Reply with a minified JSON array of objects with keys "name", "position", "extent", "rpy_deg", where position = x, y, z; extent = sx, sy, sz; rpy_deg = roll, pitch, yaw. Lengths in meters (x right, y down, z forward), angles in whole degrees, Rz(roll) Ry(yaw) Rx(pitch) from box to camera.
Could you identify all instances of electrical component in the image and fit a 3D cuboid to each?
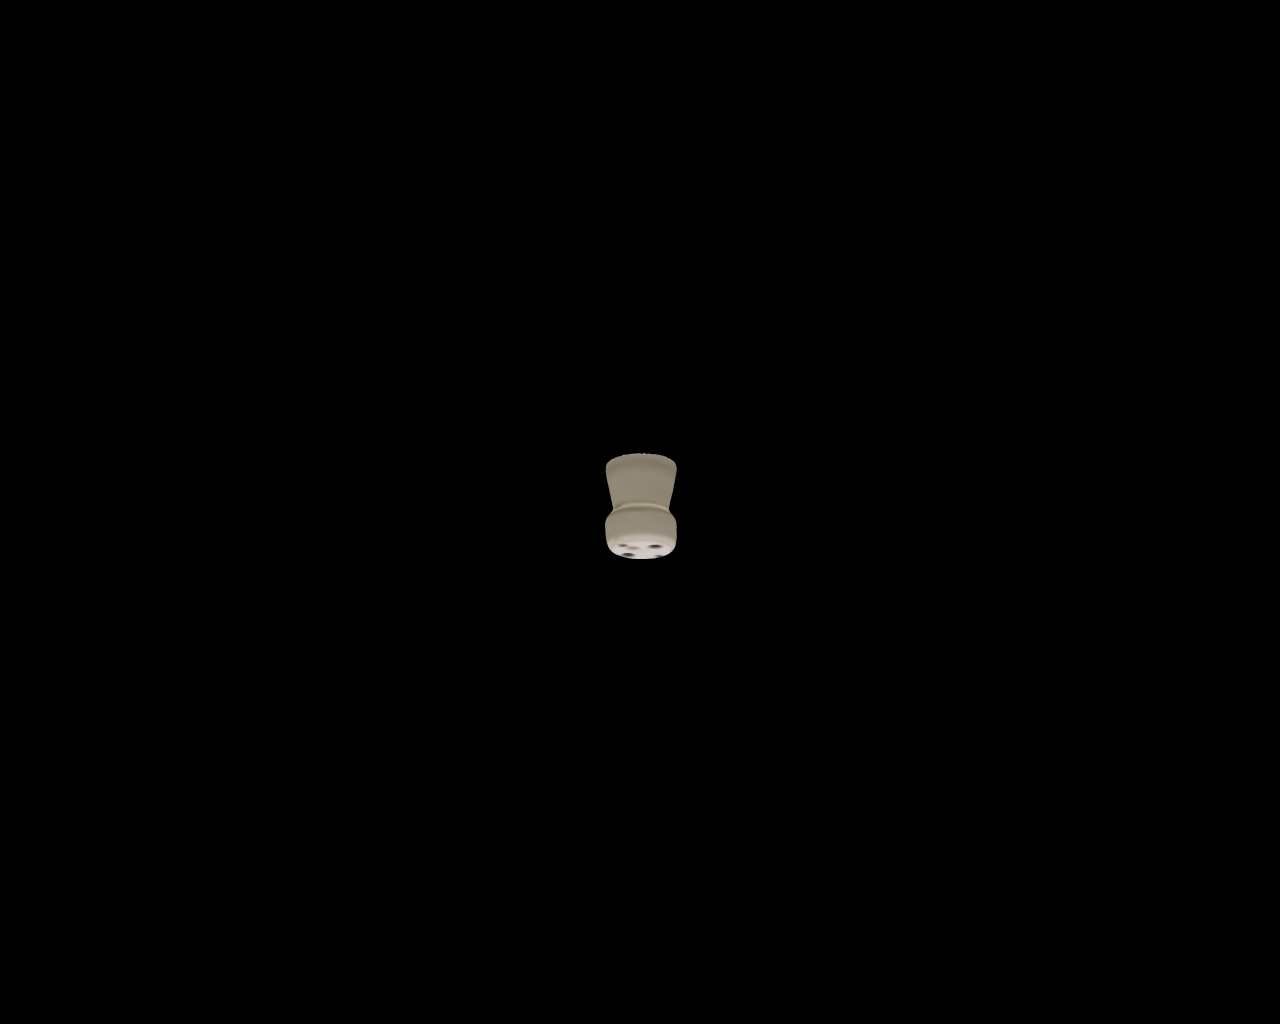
[{"name":"electrical component","position":[0.001,-0.003,0.650],"extent":[0.045,0.055,0.044],"rpy_deg":[0,-19,0]}]
